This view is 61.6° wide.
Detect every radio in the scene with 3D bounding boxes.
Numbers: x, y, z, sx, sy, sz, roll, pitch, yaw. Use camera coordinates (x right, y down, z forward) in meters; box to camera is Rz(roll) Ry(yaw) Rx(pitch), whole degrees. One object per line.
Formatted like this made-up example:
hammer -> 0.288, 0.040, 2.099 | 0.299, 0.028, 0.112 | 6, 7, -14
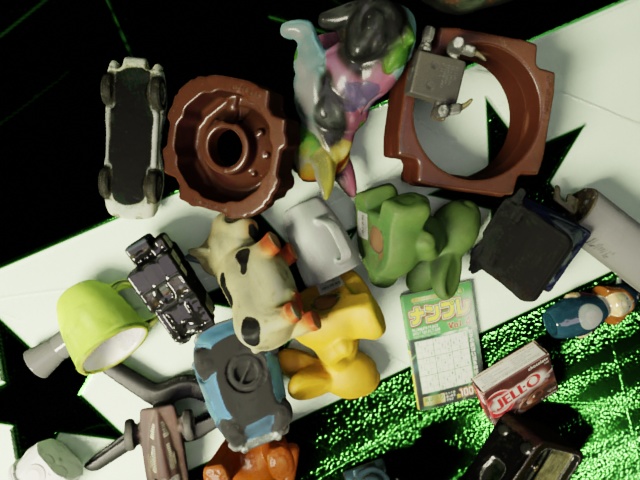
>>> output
radio -> 0.267, 0.368, 0.777 | 0.131, 0.073, 0.229 | 31, 91, -35

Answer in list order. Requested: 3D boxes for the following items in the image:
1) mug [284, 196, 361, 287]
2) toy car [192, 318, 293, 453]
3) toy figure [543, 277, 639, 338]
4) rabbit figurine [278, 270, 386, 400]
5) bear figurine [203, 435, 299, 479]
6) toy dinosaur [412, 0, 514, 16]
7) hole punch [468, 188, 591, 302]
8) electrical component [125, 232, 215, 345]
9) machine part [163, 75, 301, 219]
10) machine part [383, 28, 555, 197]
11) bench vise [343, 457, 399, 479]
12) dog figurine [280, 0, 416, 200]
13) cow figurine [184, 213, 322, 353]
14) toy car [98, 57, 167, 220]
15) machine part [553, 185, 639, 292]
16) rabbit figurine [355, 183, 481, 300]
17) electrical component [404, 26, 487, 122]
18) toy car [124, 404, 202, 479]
mug -> -0.001, -0.002, 0.700 | 0.081, 0.109, 0.107 | -27, 90, -17
toy car -> -0.100, 0.184, 0.697 | 0.109, 0.103, 0.161 | -17, 79, -18
toy figure -> 0.409, 0.103, 0.794 | 0.154, 0.058, 0.064 | -17, 120, -7
rabbit figurine -> 0.023, 0.151, 0.719 | 0.162, 0.122, 0.173 | -29, 119, -10
bear figurine -> -0.076, 0.356, 0.723 | 0.120, 0.132, 0.195 | -11, 92, -3
toy dinosaur -> 0.147, -0.361, 0.674 | 0.405, 0.131, 0.192 | 28, 105, -15
hole punch -> 0.289, 0.009, 0.737 | 0.092, 0.116, 0.142 | -9, 132, -42
electrical component -> -0.188, 0.054, 0.674 | 0.058, 0.115, 0.134 | -33, 100, -7
machine part -> -0.109, -0.114, 0.661 | 0.180, 0.056, 0.179 | 4, 101, 20
machine part -> 0.193, -0.165, 0.715 | 0.201, 0.087, 0.201 | 6, 95, -9
bench vise -> 0.087, 0.400, 0.689 | 0.129, 0.241, 0.223 | -11, 141, -13
dog figurine -> 0.034, -0.161, 0.664 | 0.192, 0.108, 0.219 | -3, 96, 30
cow figurine -> -0.091, 0.047, 0.670 | 0.127, 0.085, 0.195 | -30, 62, 13
toy car -> -0.234, -0.126, 0.676 | 0.074, 0.056, 0.201 | 4, 95, -2
machine part -> 0.427, 0.003, 0.770 | 0.243, 0.079, 0.079 | 35, 91, -10
rabbit figurine -> 0.148, 0.000, 0.717 | 0.170, 0.121, 0.159 | -9, 99, -22
electrical component -> 0.147, -0.195, 0.638 | 0.078, 0.045, 0.102 | 18, 94, -12
toy car -> -0.202, 0.299, 0.707 | 0.089, 0.053, 0.201 | -3, 120, -10
